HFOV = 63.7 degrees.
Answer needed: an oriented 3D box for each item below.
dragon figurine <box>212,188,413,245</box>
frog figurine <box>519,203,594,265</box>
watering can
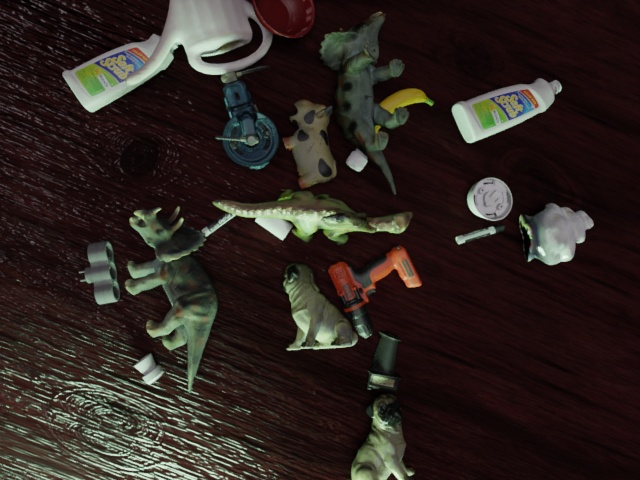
[{"bbox_3d":[0.003,-0.054,1.064,0.410,0.242,0.122,3,89,-25],"label":"dragon figurine"},{"bbox_3d":[0.553,-0.017,1.182,0.159,0.121,0.139,-11,72,8],"label":"frog figurine"},{"bbox_3d":[-0.274,-0.463,1.119,0.350,0.103,0.224,-20,93,-22],"label":"watering can"}]
